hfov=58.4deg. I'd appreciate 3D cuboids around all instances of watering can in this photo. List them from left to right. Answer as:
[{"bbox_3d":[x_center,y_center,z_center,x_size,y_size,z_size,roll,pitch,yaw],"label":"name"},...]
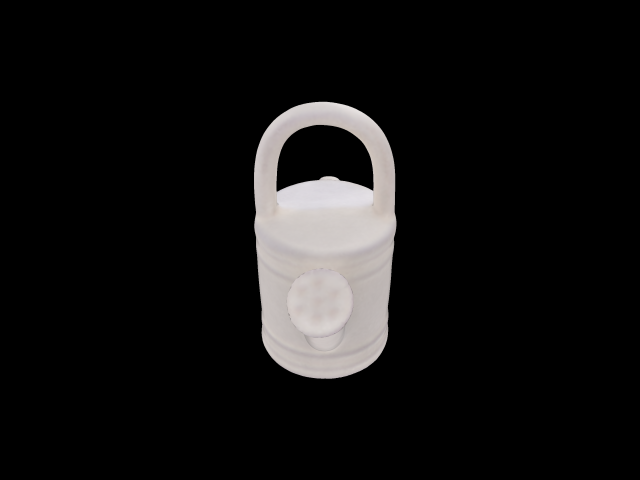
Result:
[{"bbox_3d":[0.006,0.001,0.400,0.101,0.194,0.172,-12,37,-16],"label":"watering can"}]
